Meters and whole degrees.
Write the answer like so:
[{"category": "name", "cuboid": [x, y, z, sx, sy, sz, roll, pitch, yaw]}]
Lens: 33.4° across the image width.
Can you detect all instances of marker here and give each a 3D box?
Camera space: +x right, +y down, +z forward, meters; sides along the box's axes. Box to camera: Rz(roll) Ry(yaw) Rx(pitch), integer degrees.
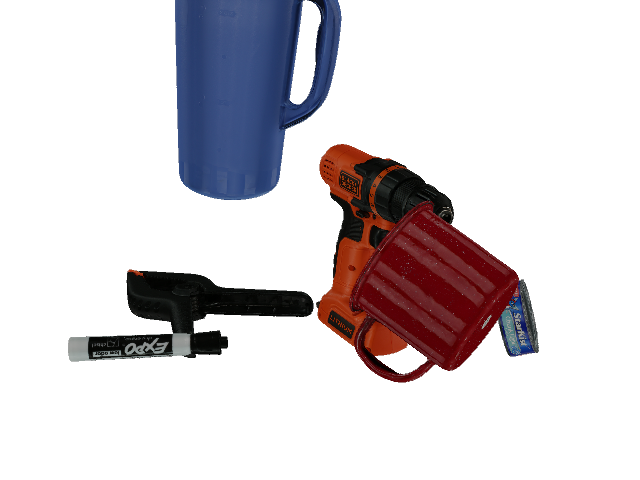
[{"category": "marker", "cuboid": [-0.132, 0.081, 0.819, 0.121, 0.020, 0.020, -2, 0, -2]}]

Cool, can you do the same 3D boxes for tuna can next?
[{"category": "tuna can", "cuboid": [0.225, 0.090, 1.227, 0.034, 0.086, 0.086, -12, -3, 15]}]

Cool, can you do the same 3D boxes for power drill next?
[{"category": "power drill", "cuboid": [0.057, 0.013, 1.039, 0.057, 0.188, 0.185, -7, 24, -31]}]

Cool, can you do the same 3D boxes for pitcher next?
[{"category": "pitcher", "cuboid": [-0.077, -0.167, 1.090, 0.144, 0.243, 0.149, -9, 30, -26]}]

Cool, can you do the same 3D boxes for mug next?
[{"category": "mug", "cuboid": [0.072, 0.043, 0.720, 0.081, 0.117, 0.093, 37, -1, 17]}]

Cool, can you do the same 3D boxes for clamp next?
[{"category": "clamp", "cuboid": [-0.135, 0.066, 1.075, 0.210, 0.036, 0.164, 12, 20, 37]}]
